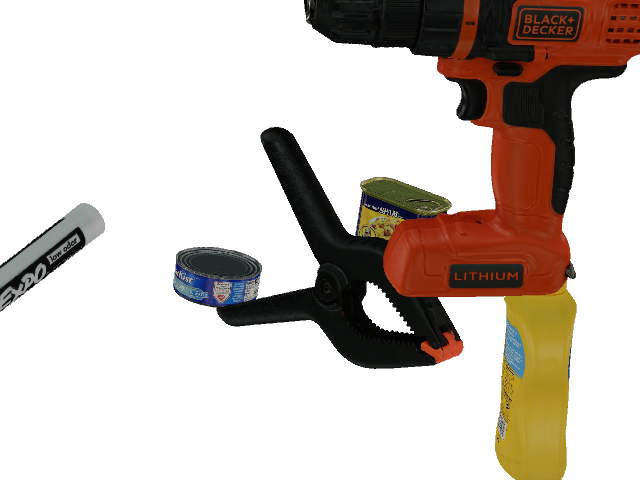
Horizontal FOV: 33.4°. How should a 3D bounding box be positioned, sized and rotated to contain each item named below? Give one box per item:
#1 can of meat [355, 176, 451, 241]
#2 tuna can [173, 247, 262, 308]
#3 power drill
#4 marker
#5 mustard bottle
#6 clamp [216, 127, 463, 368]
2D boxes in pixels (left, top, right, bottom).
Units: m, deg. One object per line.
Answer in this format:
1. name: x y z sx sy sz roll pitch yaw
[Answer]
1. can of meat: 0.088 -0.014 1.186 0.102 0.084 0.057 23 26 32
2. tuna can: -0.102 0.036 1.055 0.086 0.034 0.086 9 17 -3
3. power drill: 0.079 -0.059 0.571 0.184 0.188 0.057 1 32 -6
4. marker: -0.151 0.021 0.515 0.020 0.020 0.121 0 33 41
5. mustard bottle: 0.180 0.098 0.891 0.058 0.192 0.096 0 16 1
6. clamp: 0.013 0.020 0.761 0.210 0.165 0.036 24 25 35
